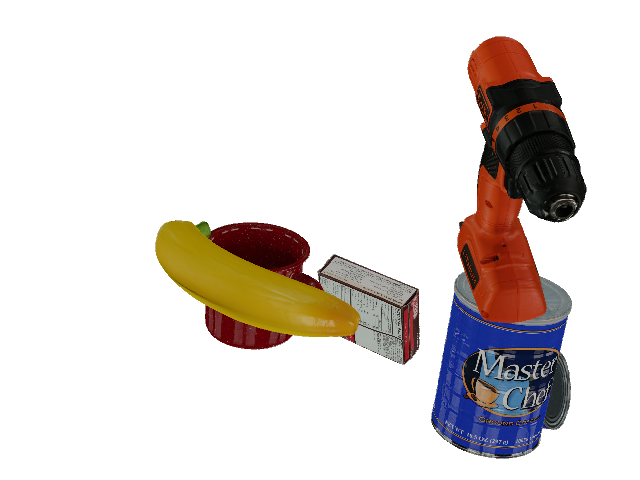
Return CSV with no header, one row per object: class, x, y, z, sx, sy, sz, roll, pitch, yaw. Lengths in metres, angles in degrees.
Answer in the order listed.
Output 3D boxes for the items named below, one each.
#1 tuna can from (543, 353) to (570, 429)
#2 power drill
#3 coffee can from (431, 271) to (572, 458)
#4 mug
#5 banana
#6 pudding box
tuna can,0.239,0.161,1.155,0.034,0.086,0.085,-3,-2,35
power drill,0.144,-0.029,0.779,0.057,0.188,0.184,-3,42,-4
coffee can,0.160,0.108,0.958,0.103,0.140,0.103,6,23,-3
mug,-0.047,0.044,0.918,0.117,0.081,0.093,17,29,24
banana,-0.057,0.020,0.697,0.069,0.037,0.198,-17,29,-31
pudding box,0.053,0.075,1.165,0.114,0.090,0.039,21,46,27
